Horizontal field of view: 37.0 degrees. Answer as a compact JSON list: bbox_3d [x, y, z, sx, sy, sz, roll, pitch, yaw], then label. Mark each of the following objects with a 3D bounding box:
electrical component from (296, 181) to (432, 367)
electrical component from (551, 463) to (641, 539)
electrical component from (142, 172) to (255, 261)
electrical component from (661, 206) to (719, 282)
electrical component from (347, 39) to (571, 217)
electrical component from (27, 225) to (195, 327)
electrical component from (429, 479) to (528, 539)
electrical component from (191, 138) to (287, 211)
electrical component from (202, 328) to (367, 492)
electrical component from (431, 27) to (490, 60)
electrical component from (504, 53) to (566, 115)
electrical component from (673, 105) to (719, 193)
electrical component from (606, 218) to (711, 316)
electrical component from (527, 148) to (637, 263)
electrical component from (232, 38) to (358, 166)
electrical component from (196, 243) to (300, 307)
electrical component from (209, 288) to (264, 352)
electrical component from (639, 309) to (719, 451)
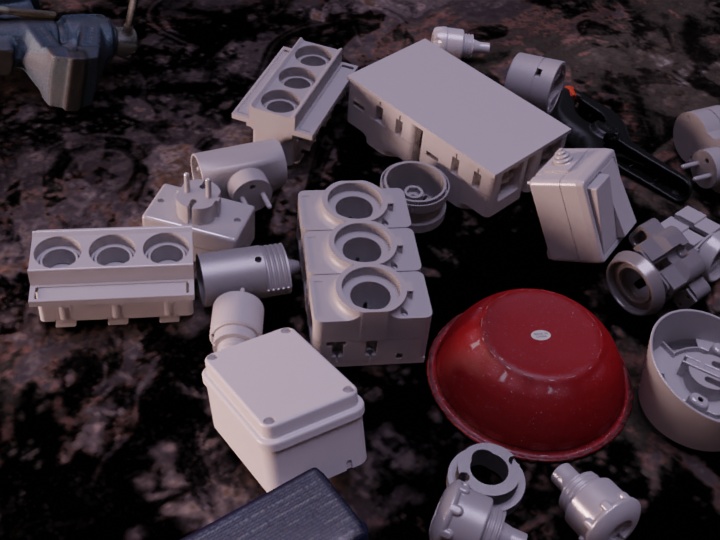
[{"bbox_3d":[0.000,0.000,0.867,0.089,0.061,0.150,-2,45,-8],"label":"electrical component"},{"bbox_3d":[0.157,0.159,0.736,0.048,0.048,0.062,-21,43,-24],"label":"electrical component"},{"bbox_3d":[-0.134,-0.049,0.893,0.083,0.075,0.047,15,45,9],"label":"electrical component"},{"bbox_3d":[0.291,-0.021,0.930,0.066,0.048,0.055,-29,47,-30],"label":"electrical component"},{"bbox_3d":[0.088,-0.134,1.013,0.105,0.060,0.186,-31,55,-32],"label":"electrical component"},{"bbox_3d":[-0.191,0.005,0.841,0.121,0.063,0.078,-2,45,-8],"label":"electrical component"},{"bbox_3d":[0.080,0.171,0.715,0.062,0.048,0.048,22,46,6],"label":"electrical component"},{"bbox_3d":[-0.101,-0.077,0.947,0.077,0.044,0.079,-13,48,-19],"label":"electrical component"},{"bbox_3d":[-0.053,0.095,0.745,0.078,0.057,0.113,-19,31,-24],"label":"electrical component"},{"bbox_3d":[0.107,-0.238,1.139,0.061,0.035,0.035,6,44,-3],"label":"electrical component"},{"bbox_3d":[0.176,-0.189,1.083,0.047,0.055,0.055,20,46,19],"label":"electrical component"},{"bbox_3d":[0.336,-0.098,1.007,0.074,0.052,0.138,-14,48,-19],"label":"electrical component"},{"bbox_3d":[0.243,0.003,0.890,0.057,0.058,0.078,-28,74,-25],"label":"electrical component"},{"bbox_3d":[0.190,-0.061,0.914,0.061,0.096,0.062,5,36,40],"label":"electrical component"},{"bbox_3d":[-0.060,-0.159,1.021,0.079,0.063,0.121,17,46,11],"label":"electrical component"},{"bbox_3d":[-0.089,0.003,0.868,0.081,0.043,0.043,-9,46,-15],"label":"electrical component"},{"bbox_3d":[-0.095,0.052,0.820,0.040,0.040,0.078,3,45,-3],"label":"electrical component"},{"bbox_3d":[0.259,0.084,0.807,0.099,0.064,0.099,3,45,-3],"label":"electrical component"}]
